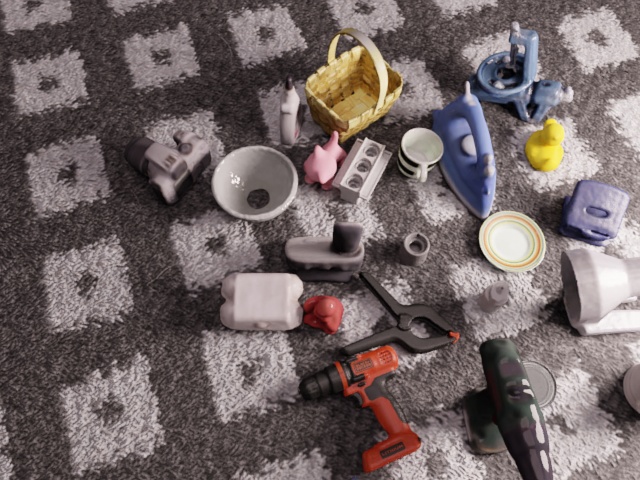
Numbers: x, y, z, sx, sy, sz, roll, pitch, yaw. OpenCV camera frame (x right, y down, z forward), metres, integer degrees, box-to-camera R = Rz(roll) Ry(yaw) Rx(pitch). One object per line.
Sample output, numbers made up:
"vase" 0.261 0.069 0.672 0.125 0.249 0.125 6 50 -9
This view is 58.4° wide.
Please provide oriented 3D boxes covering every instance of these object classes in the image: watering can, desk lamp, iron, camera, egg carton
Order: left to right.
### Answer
"camera" -0.312 -0.168 1.146 0.136 0.101 0.143 31 69 12
"egg carton" -0.105 0.113 1.041 0.150 0.069 0.107 -1 66 -2
"iron" 0.309 -0.182 1.145 0.118 0.141 0.258 -10 66 -6
"desk lamp" 0.498 0.086 0.989 0.203 0.213 0.118 -4 66 -3
"watering can" 0.596 0.225 0.939 0.100 0.194 0.173 28 68 11

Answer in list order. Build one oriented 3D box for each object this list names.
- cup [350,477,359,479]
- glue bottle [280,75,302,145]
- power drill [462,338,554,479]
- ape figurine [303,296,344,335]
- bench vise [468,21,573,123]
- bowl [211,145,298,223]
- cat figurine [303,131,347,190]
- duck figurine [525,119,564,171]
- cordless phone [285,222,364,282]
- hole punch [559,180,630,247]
"cup" 0.020 0.420 0.891 0.091 0.095 0.118 37 70 14
"glue bottle" -0.061 -0.270 1.158 0.037 0.173 0.078 11 66 4
"power drill" 0.290 0.280 0.899 0.075 0.208 0.229 -6 66 -4
"ape figurine" 0.009 0.128 1.025 0.076 0.092 0.077 -25 68 -12
"bench vise" 0.426 -0.355 1.183 0.207 0.220 0.121 5 66 1
"bowl" -0.126 -0.099 1.133 0.167 0.075 0.167 1 66 -1
"cat figurine" 0.009 -0.159 1.140 0.067 0.118 0.128 22 67 9
"duck figurine" 0.476 -0.202 1.188 0.077 0.086 0.104 6 66 2
"cordless phone" 0.009 0.004 1.030 0.147 0.185 0.094 -3 66 -2
"hole punch" 0.536 -0.052 1.119 0.108 0.091 0.101 17 66 7
